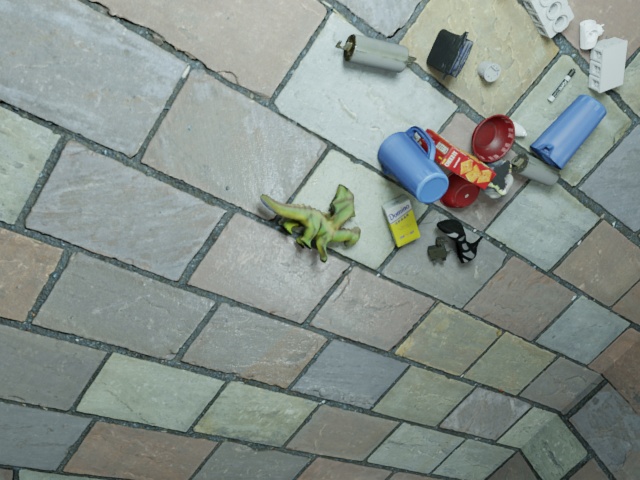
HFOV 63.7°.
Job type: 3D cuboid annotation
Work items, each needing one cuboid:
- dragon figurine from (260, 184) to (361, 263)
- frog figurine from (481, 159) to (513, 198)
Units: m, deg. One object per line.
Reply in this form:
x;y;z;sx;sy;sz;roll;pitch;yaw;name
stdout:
0.005;-0.084;1.673;0.244;0.124;0.403;-47;129;-8;dragon figurine
0.607;-0.214;1.787;0.122;0.160;0.137;-10;90;15;frog figurine
